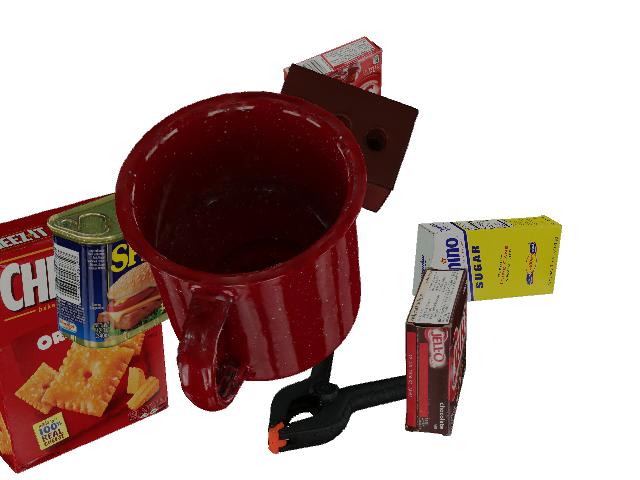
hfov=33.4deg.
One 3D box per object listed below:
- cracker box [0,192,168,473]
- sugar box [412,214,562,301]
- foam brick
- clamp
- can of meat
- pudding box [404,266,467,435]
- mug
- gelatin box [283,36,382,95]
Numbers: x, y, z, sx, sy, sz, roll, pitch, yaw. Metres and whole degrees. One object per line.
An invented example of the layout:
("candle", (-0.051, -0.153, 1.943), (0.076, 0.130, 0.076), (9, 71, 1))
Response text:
("cracker box", (-0.228, 0.082, 0.969), (0.163, 0.214, 0.072), (-19, 30, -34))
("sugar box", (0.200, 0.023, 1.280), (0.176, 0.093, 0.048), (-6, 20, -23))
("foam brick", (0.008, -0.057, 0.608), (0.078, 0.053, 0.051), (19, -14, -1))
("clamp", (0.001, 0.155, 1.087), (0.171, 0.039, 0.120), (-23, 34, -36))
("can of meat", (-0.139, 0.018, 0.746), (0.058, 0.084, 0.101), (17, 26, 31))
("pudding box", (0.089, 0.081, 0.810), (0.039, 0.090, 0.113), (3, 21, 11))
("mug", (-0.029, 0.012, 0.414), (0.093, 0.117, 0.081), (6, -36, 11))
("gelatin box", (0.013, -0.132, 0.948), (0.089, 0.073, 0.030), (-25, 52, -20))
